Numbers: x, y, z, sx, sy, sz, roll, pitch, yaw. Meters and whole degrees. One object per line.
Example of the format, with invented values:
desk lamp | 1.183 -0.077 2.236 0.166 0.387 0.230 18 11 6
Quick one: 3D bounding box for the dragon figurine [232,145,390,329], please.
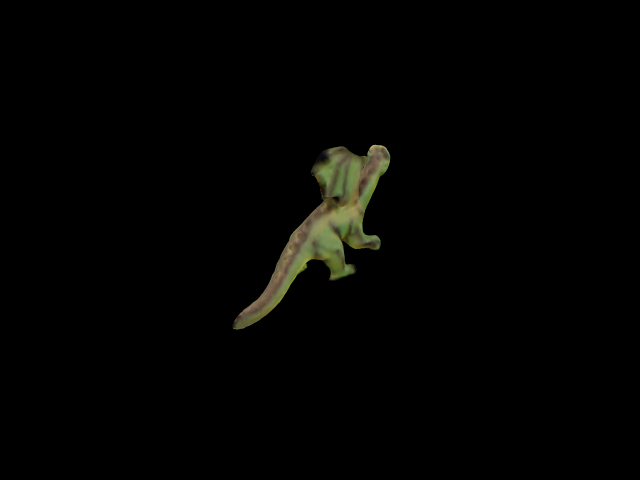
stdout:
dragon figurine | 0.003 -0.043 0.850 0.123 0.237 0.417 22 41 29
